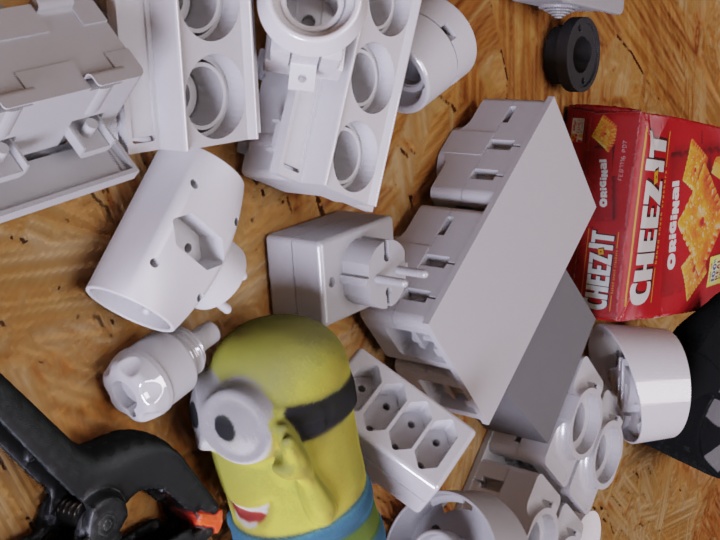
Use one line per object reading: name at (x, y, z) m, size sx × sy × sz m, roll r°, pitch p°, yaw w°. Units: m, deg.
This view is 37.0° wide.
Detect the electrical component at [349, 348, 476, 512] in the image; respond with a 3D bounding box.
electrical component at (0.012, 0.101, 0.631) m, size 0.047 × 0.083 × 0.075 m, roll -49°, pitch 171°, yaw -35°

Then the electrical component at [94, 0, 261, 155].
electrical component at (-0.084, -0.116, 0.460) m, size 0.079 × 0.063 × 0.121 m, roll -19°, pitch 112°, yaw -50°

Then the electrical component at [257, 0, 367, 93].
electrical component at (-0.023, -0.115, 0.484) m, size 0.055 × 0.048 × 0.066 m, roll 151°, pitch -55°, yaw -83°

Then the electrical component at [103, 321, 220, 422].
electrical component at (-0.090, 0.043, 0.510) m, size 0.061 × 0.035 × 0.035 m, roll -39°, pitch 126°, yaw -45°

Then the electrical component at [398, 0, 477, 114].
electrical component at (0.032, -0.123, 0.620) m, size 0.047 × 0.055 × 0.055 m, roll -46°, pitch 131°, yaw -33°

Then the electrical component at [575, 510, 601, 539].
electrical component at (0.165, 0.256, 0.856) m, size 0.052 × 0.074 × 0.138 m, roll 53°, pitch 56°, yaw -44°

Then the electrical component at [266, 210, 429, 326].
electrical component at (0.000, 0.000, 0.584) m, size 0.066 × 0.077 × 0.047 m, roll -22°, pitch 115°, yaw -49°

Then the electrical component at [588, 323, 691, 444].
electrical component at (0.226, 0.092, 0.879) m, size 0.064 × 0.099 × 0.099 m, roll -1°, pitch 101°, yaw -10°

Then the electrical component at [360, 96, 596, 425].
electrical component at (0.079, -0.011, 0.699) m, size 0.186 × 0.060 × 0.105 m, roll -59°, pitch 138°, yaw -27°

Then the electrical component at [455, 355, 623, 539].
electrical component at (0.135, 0.164, 0.810) m, size 0.105 × 0.060 × 0.186 m, roll 50°, pitch 58°, yaw -45°

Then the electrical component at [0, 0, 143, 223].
electrical component at (-0.143, -0.057, 0.385) m, size 0.121 × 0.063 × 0.078 m, roll -28°, pitch 78°, yaw -47°

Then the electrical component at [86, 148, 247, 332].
electrical component at (-0.080, -0.007, 0.505) m, size 0.079 × 0.043 × 0.077 m, roll 45°, pitch 62°, yaw -48°

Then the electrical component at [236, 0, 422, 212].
electrical component at (-0.016, -0.099, 0.554) m, size 0.079 × 0.063 × 0.121 m, roll 18°, pitch 83°, yaw -52°

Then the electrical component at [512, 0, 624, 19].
electrical component at (0.148, -0.227, 0.754) m, size 0.100 × 0.048 × 0.099 m, roll -8°, pitch 104°, yaw -52°

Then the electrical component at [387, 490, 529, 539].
electrical component at (0.065, 0.191, 0.694) m, size 0.064 × 0.099 × 0.099 m, roll 22°, pitch 79°, yaw -46°
